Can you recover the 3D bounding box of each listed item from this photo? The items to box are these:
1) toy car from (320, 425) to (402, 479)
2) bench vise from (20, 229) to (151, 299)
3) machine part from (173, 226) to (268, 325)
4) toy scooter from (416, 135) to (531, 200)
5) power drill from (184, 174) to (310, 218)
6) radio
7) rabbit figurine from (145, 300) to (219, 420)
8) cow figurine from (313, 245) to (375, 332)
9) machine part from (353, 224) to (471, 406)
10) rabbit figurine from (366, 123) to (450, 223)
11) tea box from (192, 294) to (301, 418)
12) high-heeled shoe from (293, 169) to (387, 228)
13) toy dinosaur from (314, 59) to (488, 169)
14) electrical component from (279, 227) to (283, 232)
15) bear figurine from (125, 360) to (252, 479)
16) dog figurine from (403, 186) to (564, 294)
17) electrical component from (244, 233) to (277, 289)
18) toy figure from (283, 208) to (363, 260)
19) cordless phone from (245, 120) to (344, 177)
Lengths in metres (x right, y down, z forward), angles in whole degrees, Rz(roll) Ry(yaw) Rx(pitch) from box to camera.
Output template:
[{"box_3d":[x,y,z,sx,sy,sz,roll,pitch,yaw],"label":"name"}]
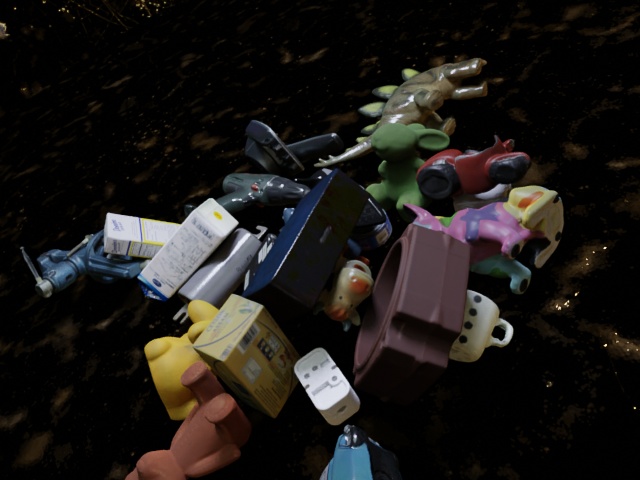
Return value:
[{"box_3d":[0.041,0.303,0.619,0.103,0.109,0.162,-39,30,15],"label":"toy car"},{"box_3d":[-0.453,0.049,1.103,0.241,0.128,0.223,8,22,26],"label":"bench vise"},{"box_3d":[-0.179,0.061,0.998,0.079,0.079,0.243,20,58,40],"label":"machine part"},{"box_3d":[0.254,-0.124,0.875,0.184,0.075,0.135,-6,28,35],"label":"toy scooter"},{"box_3d":[-0.159,-0.075,1.101,0.207,0.085,0.232,-40,37,-28],"label":"power drill"},{"box_3d":[-0.022,0.011,0.800,0.131,0.073,0.229,-36,20,54],"label":"radio"},{"box_3d":[-0.177,0.174,0.848,0.173,0.162,0.122,-12,28,-8],"label":"rabbit figurine"},{"box_3d":[0.019,0.072,0.826,0.127,0.085,0.195,-64,16,-19],"label":"cow figurine"},{"box_3d":[0.114,0.096,0.705,0.087,0.201,0.201,21,52,-2],"label":"machine part"},{"box_3d":[0.155,-0.138,0.947,0.159,0.170,0.121,-40,43,-12],"label":"rabbit figurine"},{"box_3d":[-0.095,0.169,0.773,0.068,0.169,0.098,14,55,36],"label":"tea box"},{"box_3d":[0.059,-0.073,0.989,0.249,0.145,0.086,32,110,39],"label":"high-heeled shoe"},{"box_3d":[0.192,-0.274,1.124,0.471,0.104,0.199,-39,34,-25],"label":"toy dinosaur"},{"box_3d":[-0.013,-0.003,0.996,0.075,0.047,0.119,-40,41,-12],"label":"electrical component"},{"box_3d":[-0.196,0.287,0.743,0.196,0.131,0.120,-35,40,-17],"label":"bear figurine"},{"box_3d":[0.236,-0.019,0.835,0.219,0.108,0.191,22,62,45],"label":"dog figurine"},{"box_3d":[-0.081,0.059,0.914,0.134,0.058,0.115,-52,29,38],"label":"electrical component"},{"box_3d":[-0.001,-0.004,0.934,0.154,0.064,0.058,28,67,6],"label":"toy figure"},{"box_3d":[-0.054,-0.205,1.142,0.184,0.146,0.089,-13,54,26],"label":"cordless phone"}]
